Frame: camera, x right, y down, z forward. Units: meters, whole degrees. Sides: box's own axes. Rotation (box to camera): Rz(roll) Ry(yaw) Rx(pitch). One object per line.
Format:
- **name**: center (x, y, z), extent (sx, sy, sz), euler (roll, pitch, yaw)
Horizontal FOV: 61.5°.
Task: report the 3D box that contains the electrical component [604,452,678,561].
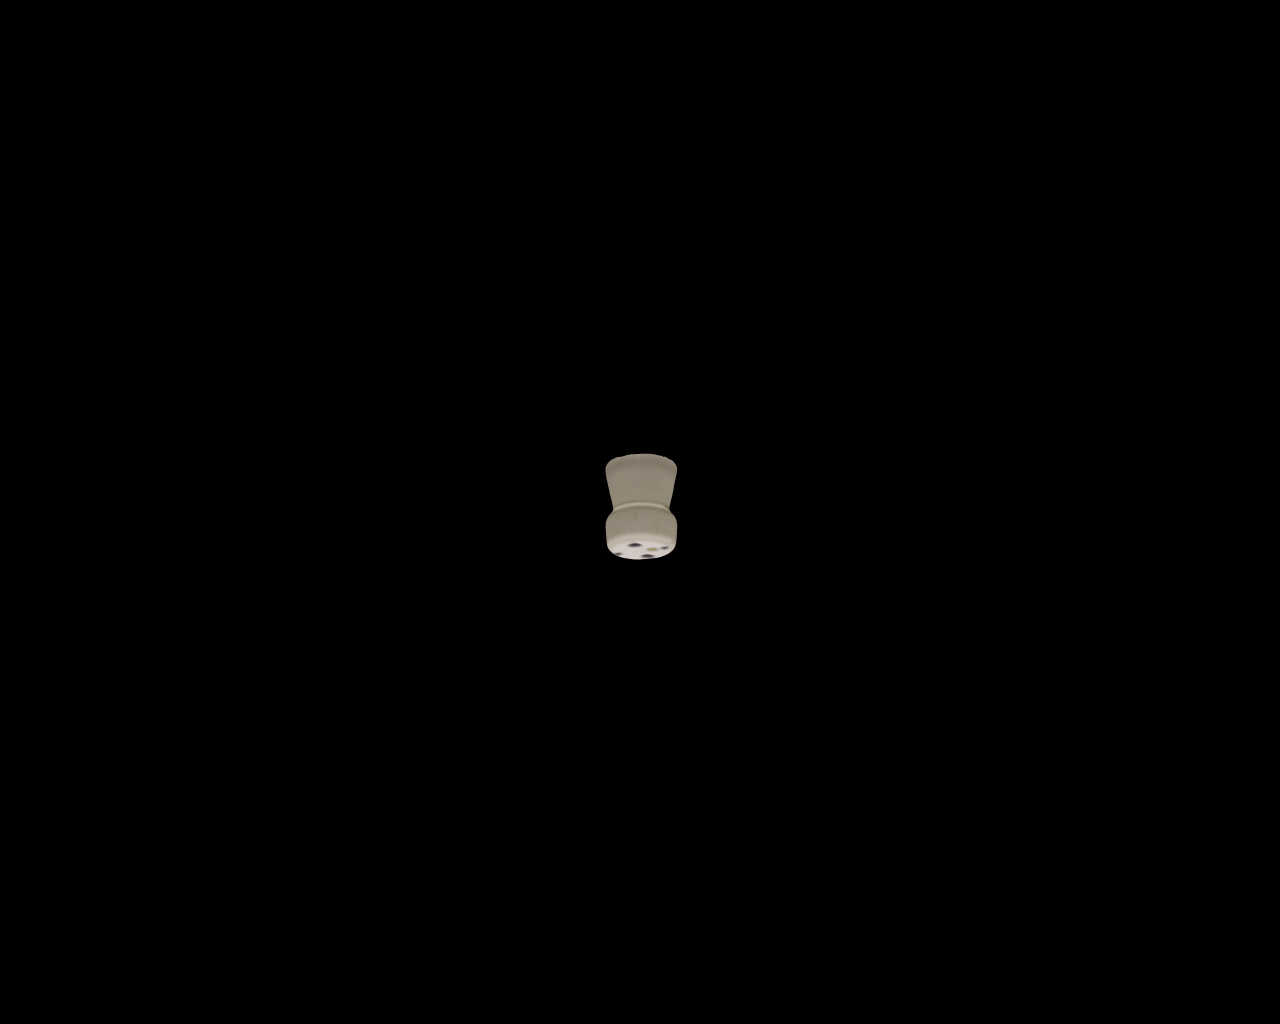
- **electrical component**: center (0.001, -0.003, 0.650), extent (0.045, 0.055, 0.044), euler (0, -20, 0)
